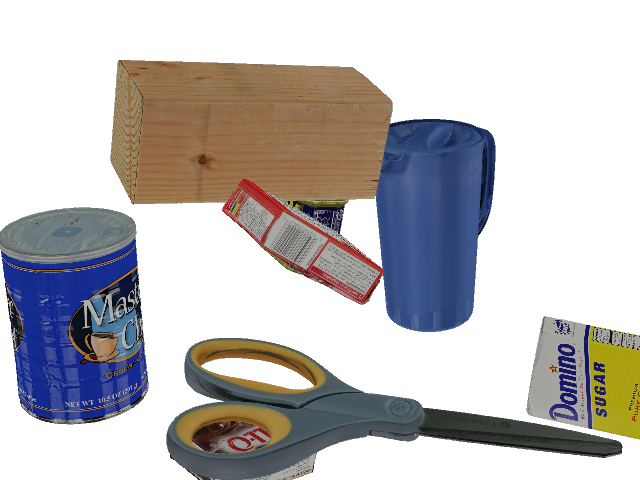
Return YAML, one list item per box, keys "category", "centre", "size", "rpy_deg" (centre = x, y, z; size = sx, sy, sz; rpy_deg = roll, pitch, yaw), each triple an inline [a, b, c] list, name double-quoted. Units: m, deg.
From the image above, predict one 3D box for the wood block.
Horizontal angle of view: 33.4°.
- category: "wood block"
  centre: [-0.057, -0.089, 0.870]
  size: [0.205, 0.091, 0.090]
  rpy_deg: [-2, 29, -23]

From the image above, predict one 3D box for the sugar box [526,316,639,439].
- category: "sugar box"
  centre: [0.288, 0.136, 1.000]
  size: [0.176, 0.093, 0.048]
  rpy_deg: [9, 22, 11]

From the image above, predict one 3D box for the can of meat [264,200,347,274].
- category: "can of meat"
  centre: [-0.019, -0.019, 1.113]
  size: [0.057, 0.084, 0.102]
  rpy_deg: [-2, 22, -28]

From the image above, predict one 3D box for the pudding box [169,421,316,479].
- category: "pudding box"
  centre: [-0.072, 0.196, 1.003]
  size: [0.113, 0.039, 0.090]
  rpy_deg: [-11, 28, -44]

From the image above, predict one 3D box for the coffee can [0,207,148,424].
- category: "coffee can"
  centre: [-0.190, 0.057, 0.833]
  size: [0.103, 0.140, 0.103]
  rpy_deg: [-1, 21, 0]

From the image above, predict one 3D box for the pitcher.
- category: "pitcher"
  centre: [0.138, -0.021, 1.289]
  size: [0.149, 0.243, 0.145]
  rpy_deg: [-1, 24, 7]

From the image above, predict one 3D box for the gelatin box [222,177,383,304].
- category: "gelatin box"
  centre: [-0.011, 0.001, 0.686]
  size: [0.089, 0.030, 0.073]
  rpy_deg: [31, 4, -31]

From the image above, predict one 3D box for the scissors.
- category: "scissors"
  centre: [0.021, 0.087, 0.465]
  size: [0.202, 0.016, 0.096]
  rpy_deg: [15, 34, 22]
